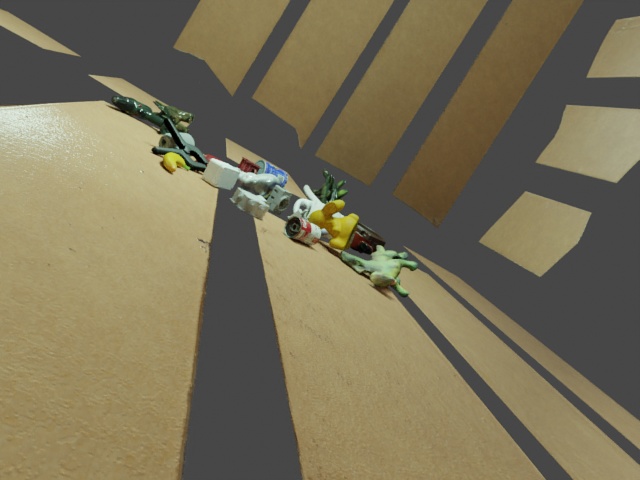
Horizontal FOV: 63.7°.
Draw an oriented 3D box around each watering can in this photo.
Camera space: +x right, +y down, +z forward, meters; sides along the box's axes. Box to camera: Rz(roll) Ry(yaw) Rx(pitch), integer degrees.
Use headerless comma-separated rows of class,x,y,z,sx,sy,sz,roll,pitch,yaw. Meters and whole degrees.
watering can,0.006,-0.099,1.965,0.223,0.102,0.355,29,27,-10

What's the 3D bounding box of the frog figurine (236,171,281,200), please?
frog figurine,-0.223,-0.209,1.878,0.161,0.120,0.138,46,31,17

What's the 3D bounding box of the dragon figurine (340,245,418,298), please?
dragon figurine,0.181,0.072,1.738,0.242,0.121,0.416,19,12,-21
